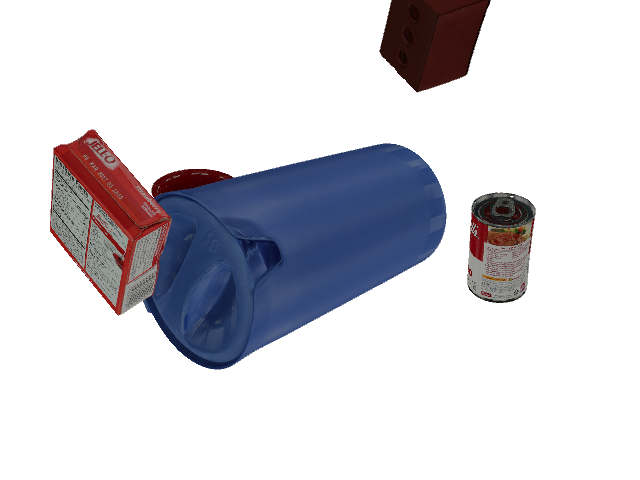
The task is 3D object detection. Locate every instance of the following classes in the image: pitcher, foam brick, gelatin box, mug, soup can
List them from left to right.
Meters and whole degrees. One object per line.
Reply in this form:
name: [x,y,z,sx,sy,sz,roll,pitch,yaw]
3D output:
gelatin box: [-0.123,-0.010,0.618,0.030,0.073,0.089,-33,-19,-31]
mug: [-0.141,-0.018,1.124,0.117,0.081,0.093,-11,32,-22]
pitcher: [-0.021,0.001,0.848,0.242,0.145,0.149,-21,44,-42]
foam brick: [0.084,-0.161,0.800,0.051,0.053,0.078,-24,-31,-26]
soup can: [0.196,0.008,1.161,0.068,0.102,0.068,-1,34,1]
